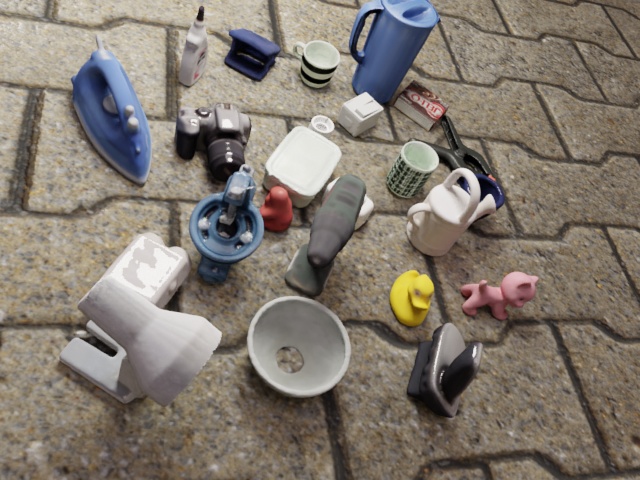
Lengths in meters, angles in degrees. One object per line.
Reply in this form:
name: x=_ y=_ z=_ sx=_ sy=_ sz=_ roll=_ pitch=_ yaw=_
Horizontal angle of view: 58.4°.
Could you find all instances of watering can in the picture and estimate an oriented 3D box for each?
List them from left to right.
watering can: x=0.257 y=-0.062 z=1.110 sx=0.173 sy=0.194 sz=0.100 roll=-23 pitch=67 yaw=-32

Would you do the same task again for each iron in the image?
iron: x=-0.362 y=-0.238 z=1.035 sx=0.119 sy=0.141 sz=0.258 roll=-19 pitch=65 yaw=-30

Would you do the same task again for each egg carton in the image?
egg carton: x=-0.277 y=0.060 z=0.906 sx=0.107 sy=0.069 sz=0.150 roll=28 pitch=52 yaw=0

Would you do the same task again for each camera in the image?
camera: x=-0.196 y=-0.187 z=1.087 sx=0.143 sy=0.100 sz=0.136 roll=0 pitch=57 yaw=-20

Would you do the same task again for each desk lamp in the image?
desk lamp: x=-0.246 y=0.143 z=0.769 sx=0.203 sy=0.213 sz=0.118 roll=31 pitch=52 yaw=2

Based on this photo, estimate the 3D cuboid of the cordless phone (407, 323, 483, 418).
cordless phone: x=0.225 y=0.192 z=0.928 sx=0.094 sy=0.185 sz=0.147 roll=23 pitch=52 yaw=-4

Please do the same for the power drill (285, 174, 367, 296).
power drill: x=0.009 y=0.003 z=0.963 sx=0.075 sy=0.208 sz=0.230 roll=25 pitch=52 yaw=-2

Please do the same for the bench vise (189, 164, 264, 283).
bench vise: x=-0.152 y=-0.062 z=0.941 sx=0.122 sy=0.219 sz=0.207 roll=3 pitch=56 yaw=-18

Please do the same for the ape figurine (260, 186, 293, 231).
ape figurine: x=-0.080 y=-0.064 z=1.051 sx=0.078 sy=0.092 sz=0.076 roll=-26 pitch=69 yaw=-32

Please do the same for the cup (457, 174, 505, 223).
cup: x=0.317 y=-0.086 z=1.212 sx=0.117 sy=0.095 sz=0.092 roll=45 pitch=54 yaw=13

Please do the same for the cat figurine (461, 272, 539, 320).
cat figurine: x=0.348 y=0.096 z=1.083 sx=0.128 sy=0.117 sz=0.067 roll=8 pitch=54 yaw=-15

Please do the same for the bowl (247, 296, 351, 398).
bowl: x=-0.040 y=0.179 z=0.909 sx=0.168 sy=0.074 sz=0.167 roll=10 pitch=54 yaw=-14

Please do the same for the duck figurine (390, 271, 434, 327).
duck figurine: x=0.176 y=0.094 z=1.040 sx=0.077 sy=0.086 sz=0.104 roll=12 pitch=53 yaw=-12

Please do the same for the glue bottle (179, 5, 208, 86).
glue bottle: x=-0.252 y=-0.401 z=1.169 sx=0.037 sy=0.173 sz=0.078 roll=24 pitch=52 yaw=-3

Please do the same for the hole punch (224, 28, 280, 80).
hole punch: x=-0.149 y=-0.433 z=1.281 sx=0.108 sy=0.091 sz=0.101 roll=28 pitch=52 yaw=0
